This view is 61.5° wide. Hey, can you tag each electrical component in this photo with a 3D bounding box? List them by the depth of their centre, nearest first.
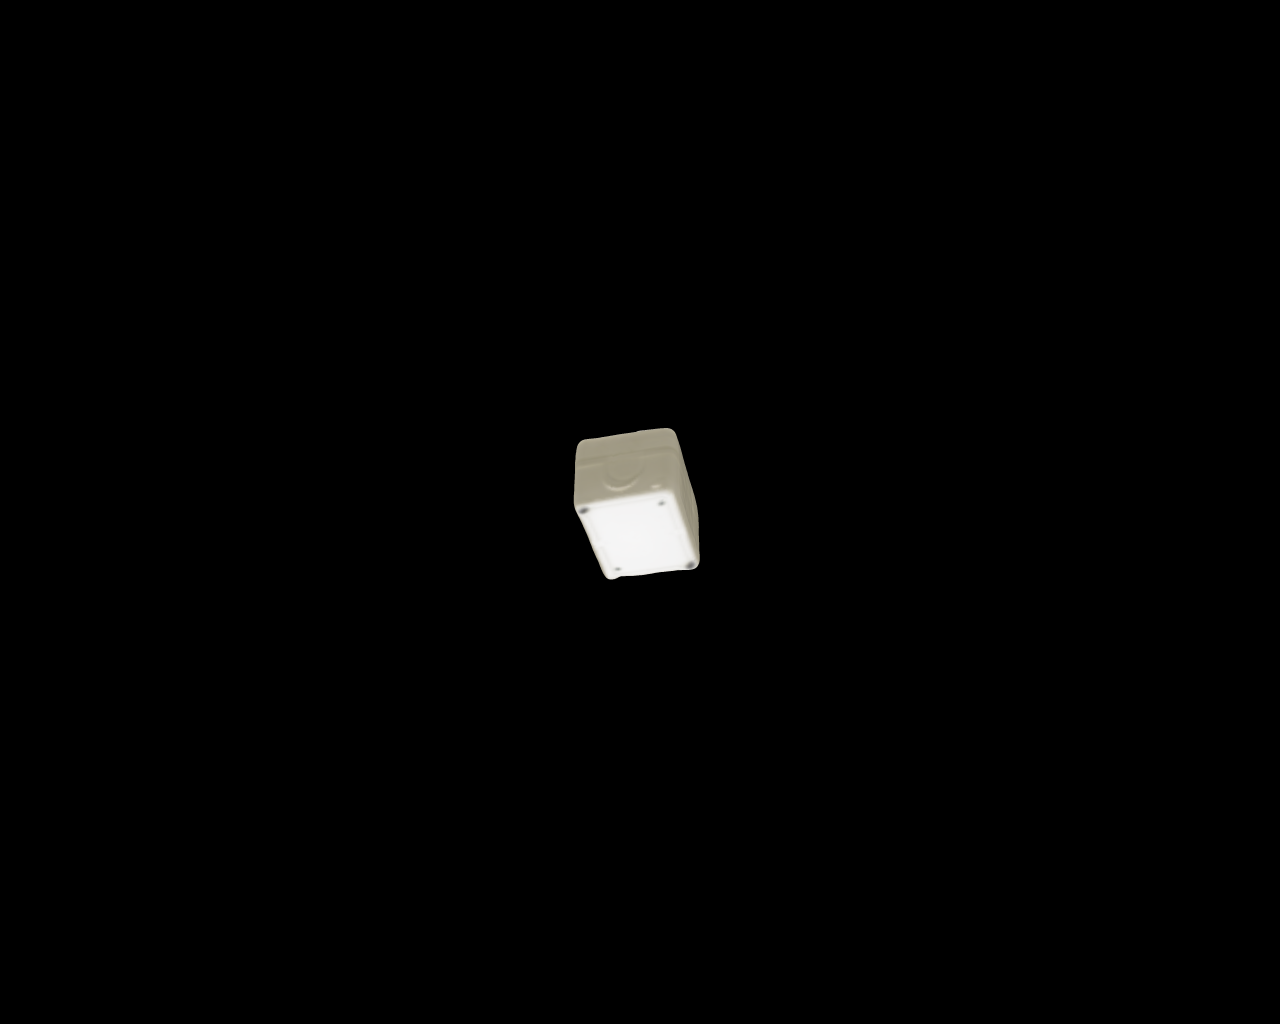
[{"bbox_3d":[0.001,-0.003,0.650,0.062,0.061,0.096,-8,-39,10],"label":"electrical component"}]
